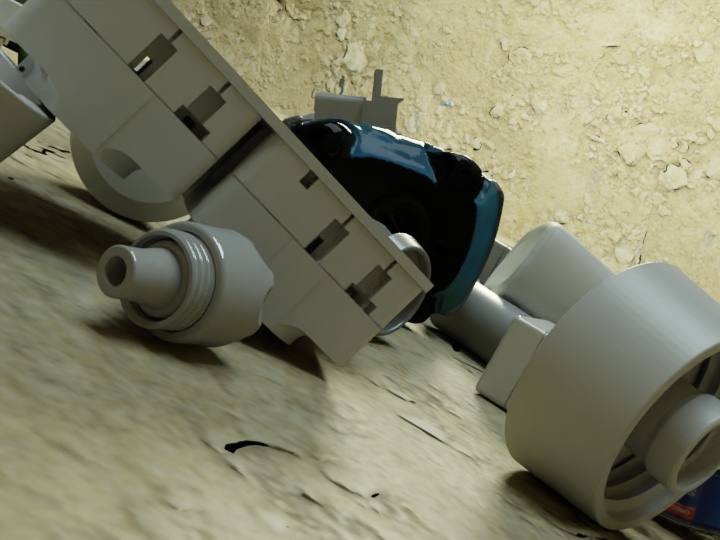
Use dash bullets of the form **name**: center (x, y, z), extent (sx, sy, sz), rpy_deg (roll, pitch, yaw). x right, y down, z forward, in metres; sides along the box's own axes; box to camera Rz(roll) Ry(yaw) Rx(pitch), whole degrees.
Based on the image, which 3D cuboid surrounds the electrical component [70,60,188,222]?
- **electrical component**: center (-0.106, -0.066, 0.554), extent (0.080, 0.080, 0.051), rpy_deg (27, 2, -12)

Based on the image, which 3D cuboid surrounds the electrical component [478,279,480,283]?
- **electrical component**: center (0.063, 0.010, 0.780), extent (0.045, 0.045, 0.055), rpy_deg (28, 8, -3)

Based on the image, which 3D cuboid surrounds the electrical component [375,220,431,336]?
- **electrical component**: center (0.000, 0.000, 0.575), extent (0.057, 0.058, 0.078), rpy_deg (30, 7, 36)

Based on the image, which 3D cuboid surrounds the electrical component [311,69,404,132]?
- **electrical component**: center (-0.004, -0.099, 0.745), extent (0.064, 0.081, 0.042), rpy_deg (5, 8, 0)

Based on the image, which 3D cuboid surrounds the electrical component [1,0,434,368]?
- **electrical component**: center (-0.063, -0.048, 0.462), extent (0.186, 0.060, 0.105), rpy_deg (46, -1, -17)

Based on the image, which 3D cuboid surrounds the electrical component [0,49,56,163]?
- **electrical component**: center (-0.174, -0.074, 0.396), extent (0.108, 0.060, 0.108), rpy_deg (46, 0, 1)

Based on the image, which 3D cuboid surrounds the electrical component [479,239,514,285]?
- **electrical component**: center (0.120, 0.024, 0.810), extent (0.077, 0.065, 0.047), rpy_deg (34, 10, 38)

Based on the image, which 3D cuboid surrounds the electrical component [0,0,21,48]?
- **electrical component**: center (-0.272, -0.159, 0.638), extent (0.121, 0.063, 0.079), rpy_deg (23, 9, -33)

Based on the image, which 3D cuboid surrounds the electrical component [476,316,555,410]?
- **electrical component**: center (0.114, 0.065, 0.588), extent (0.077, 0.047, 0.066), rpy_deg (31, 8, 23)

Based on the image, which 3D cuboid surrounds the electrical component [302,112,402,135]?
- **electrical component**: center (-0.005, -0.081, 0.887), extent (0.062, 0.089, 0.150), rpy_deg (-18, 18, -12)

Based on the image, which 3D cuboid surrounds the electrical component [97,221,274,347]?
- **electrical component**: center (-0.063, 0.004, 0.372), extent (0.043, 0.043, 0.062), rpy_deg (33, 11, 31)

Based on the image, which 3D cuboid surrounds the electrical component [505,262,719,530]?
- **electrical component**: center (0.120, 0.058, 0.444), extent (0.108, 0.108, 0.060), rpy_deg (20, 17, -49)
